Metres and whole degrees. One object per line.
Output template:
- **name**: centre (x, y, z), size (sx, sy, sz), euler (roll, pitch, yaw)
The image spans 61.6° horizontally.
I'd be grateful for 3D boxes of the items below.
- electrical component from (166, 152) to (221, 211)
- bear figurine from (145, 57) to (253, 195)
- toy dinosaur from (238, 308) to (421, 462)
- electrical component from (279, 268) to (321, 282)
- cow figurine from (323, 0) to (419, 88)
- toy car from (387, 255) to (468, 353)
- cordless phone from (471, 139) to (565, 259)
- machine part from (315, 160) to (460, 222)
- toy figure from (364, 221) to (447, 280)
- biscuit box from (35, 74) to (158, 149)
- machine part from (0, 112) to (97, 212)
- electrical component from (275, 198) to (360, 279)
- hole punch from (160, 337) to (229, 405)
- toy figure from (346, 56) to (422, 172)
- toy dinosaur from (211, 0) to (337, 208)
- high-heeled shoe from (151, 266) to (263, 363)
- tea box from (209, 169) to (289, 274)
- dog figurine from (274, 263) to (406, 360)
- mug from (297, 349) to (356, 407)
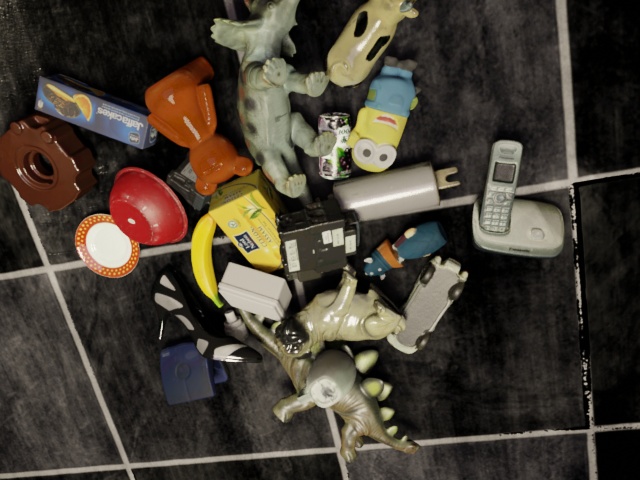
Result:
- **electrical component**: centre (-0.201, -0.091, 0.937), size (0.119, 0.075, 0.047), euler (36, 145, -2)
- **bear figurine**: centre (-0.194, -0.185, 0.888), size (0.120, 0.132, 0.195), euler (-29, 112, 17)
- **toy dinosaur**: centre (0.003, 0.263, 1.032), size (0.471, 0.105, 0.198), euler (33, 104, 0)
- **electrical component**: centre (-0.025, 0.052, 0.974), size (0.094, 0.063, 0.021), euler (-13, 110, -9)
- **cow figurine**: centre (0.076, -0.313, 0.793), size (0.085, 0.127, 0.195), euler (35, 113, -9)
- **toy car**: centre (0.191, 0.118, 0.973), size (0.073, 0.056, 0.201), euler (30, 110, 4)
- **cordless phone**: centre (0.328, -0.067, 0.872), size (0.147, 0.089, 0.184), euler (7, 106, 6)
- **machine part**: centre (0.111, -0.077, 0.900), size (0.243, 0.079, 0.079), euler (-12, 108, 11)
- **toy figure**: centre (0.146, 0.018, 0.942), size (0.154, 0.058, 0.064), euler (-27, 97, 21)
- **biscuit box**: centre (-0.380, -0.221, 0.927), size (0.203, 0.059, 0.062), euler (20, 110, 0)
- **machine part**: centre (-0.493, -0.136, 0.962), size (0.180, 0.056, 0.179), euler (7, 121, 12)
- **electrical component**: centre (-0.002, -0.003, 0.873), size (0.134, 0.058, 0.114), euler (-11, 137, -9)
- **hole punch**: centre (-0.257, 0.259, 1.073), size (0.142, 0.092, 0.115), euler (-15, 103, 17)
- **toy figure**: centre (0.106, -0.196, 0.858), size (0.082, 0.089, 0.180), euler (19, 103, 21)
- **toy dinosaur**: centre (-0.076, -0.202, 0.859), size (0.131, 0.192, 0.404), euler (-20, 128, -28)
- **high-heeled shoe**: centre (-0.210, 0.141, 1.012), size (0.249, 0.086, 0.145), euler (11, 87, 13)
- **tea box**: centre (-0.103, -0.026, 0.925), size (0.098, 0.068, 0.169), euler (-24, 128, 16)
- **dog figurine**: centre (0.034, 0.157, 0.944), size (0.172, 0.121, 0.190), euler (41, 98, 6)
- **mug**: centre (0.005, 0.246, 0.925), size (0.109, 0.107, 0.080), euler (-29, 89, 9)
